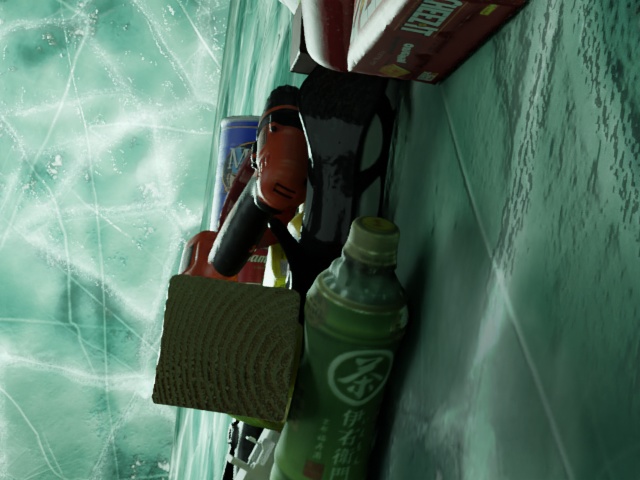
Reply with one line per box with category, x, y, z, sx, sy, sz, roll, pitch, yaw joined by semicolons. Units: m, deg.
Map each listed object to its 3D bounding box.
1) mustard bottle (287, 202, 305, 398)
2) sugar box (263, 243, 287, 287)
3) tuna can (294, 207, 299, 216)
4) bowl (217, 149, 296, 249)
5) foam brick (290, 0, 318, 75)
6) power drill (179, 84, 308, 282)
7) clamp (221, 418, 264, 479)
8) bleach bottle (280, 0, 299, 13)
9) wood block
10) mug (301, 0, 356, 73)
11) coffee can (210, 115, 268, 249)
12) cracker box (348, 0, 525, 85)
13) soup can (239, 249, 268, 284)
mustard bottle;-0.004;0.039;0.914;0.096;0.058;0.191;112;164;-77
sugar box;-0.044;0.097;1.137;0.093;0.048;0.176;-99;16;-64
tuna can;-0.007;0.001;1.027;0.086;0.033;0.086;-173;90;-80
bowl;-0.047;-0.051;1.111;0.162;0.055;0.162;-52;22;30
foam brick;0.017;-0.167;0.893;0.051;0.078;0.053;137;138;-73
power drill;-0.064;-0.038;0.969;0.188;0.057;0.184;-58;15;27
clamp;-0.072;0.206;1.069;0.120;0.039;0.171;-148;64;-69
bleach bottle;0.005;-0.248;1.060;0.251;0.068;0.103;-107;25;-61
wood block;-0.074;0.086;0.804;0.206;0.090;0.090;129;149;-79
mug;0.031;-0.170;0.778;0.117;0.093;0.081;-120;17;-45
coffee can;-0.070;-0.064;1.229;0.103;0.102;0.140;157;120;-78
cracker box;0.070;-0.222;0.653;0.164;0.072;0.213;144;132;-77
soup can;-0.080;0.058;1.297;0.069;0.068;0.102;130;146;-72
